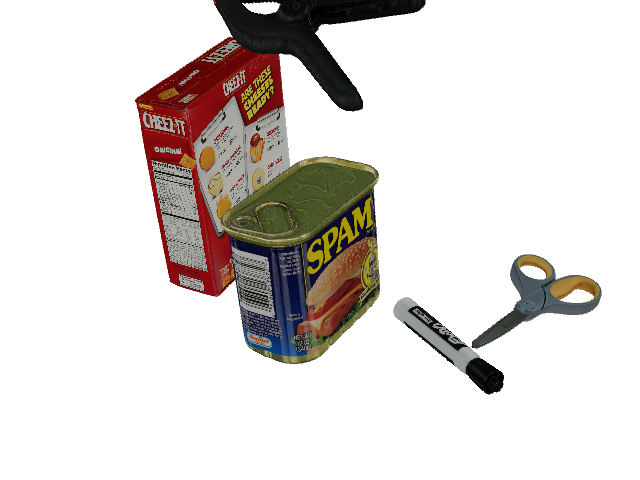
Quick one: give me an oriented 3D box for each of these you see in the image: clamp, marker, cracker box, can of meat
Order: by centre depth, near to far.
[{"bbox_3d":[-0.007,0.011,0.622,0.058,0.084,0.101,14,34,31],"label":"can of meat"},{"bbox_3d":[0.093,0.077,0.784,0.020,0.020,0.121,0,24,-32],"label":"marker"},{"bbox_3d":[-0.006,-0.179,0.839,0.172,0.120,0.039,32,-25,20],"label":"clamp"},{"bbox_3d":[-0.101,-0.077,1.090,0.072,0.214,0.164,13,37,27],"label":"cracker box"}]

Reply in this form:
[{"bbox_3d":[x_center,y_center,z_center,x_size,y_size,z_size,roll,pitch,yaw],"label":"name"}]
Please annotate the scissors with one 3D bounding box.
[{"bbox_3d":[0.179,0.052,0.978,0.201,0.016,0.096,-10,38,-38],"label":"scissors"}]
